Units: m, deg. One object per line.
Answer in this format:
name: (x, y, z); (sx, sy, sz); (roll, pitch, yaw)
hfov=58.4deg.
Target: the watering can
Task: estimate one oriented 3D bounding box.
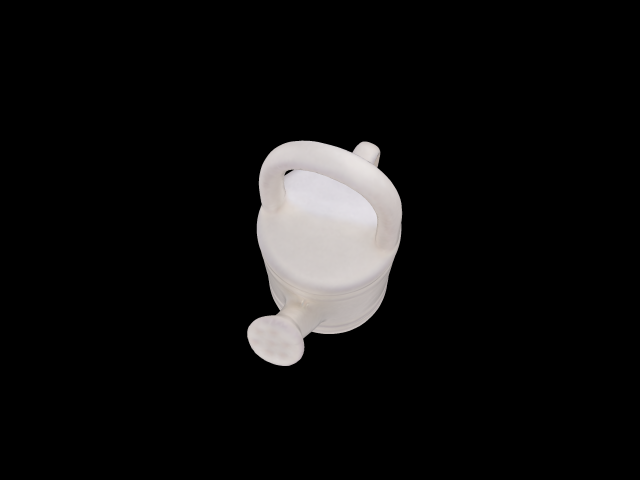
watering can: (0.006, 0.002, 0.400); (0.101, 0.194, 0.173); (1, 67, 1)
